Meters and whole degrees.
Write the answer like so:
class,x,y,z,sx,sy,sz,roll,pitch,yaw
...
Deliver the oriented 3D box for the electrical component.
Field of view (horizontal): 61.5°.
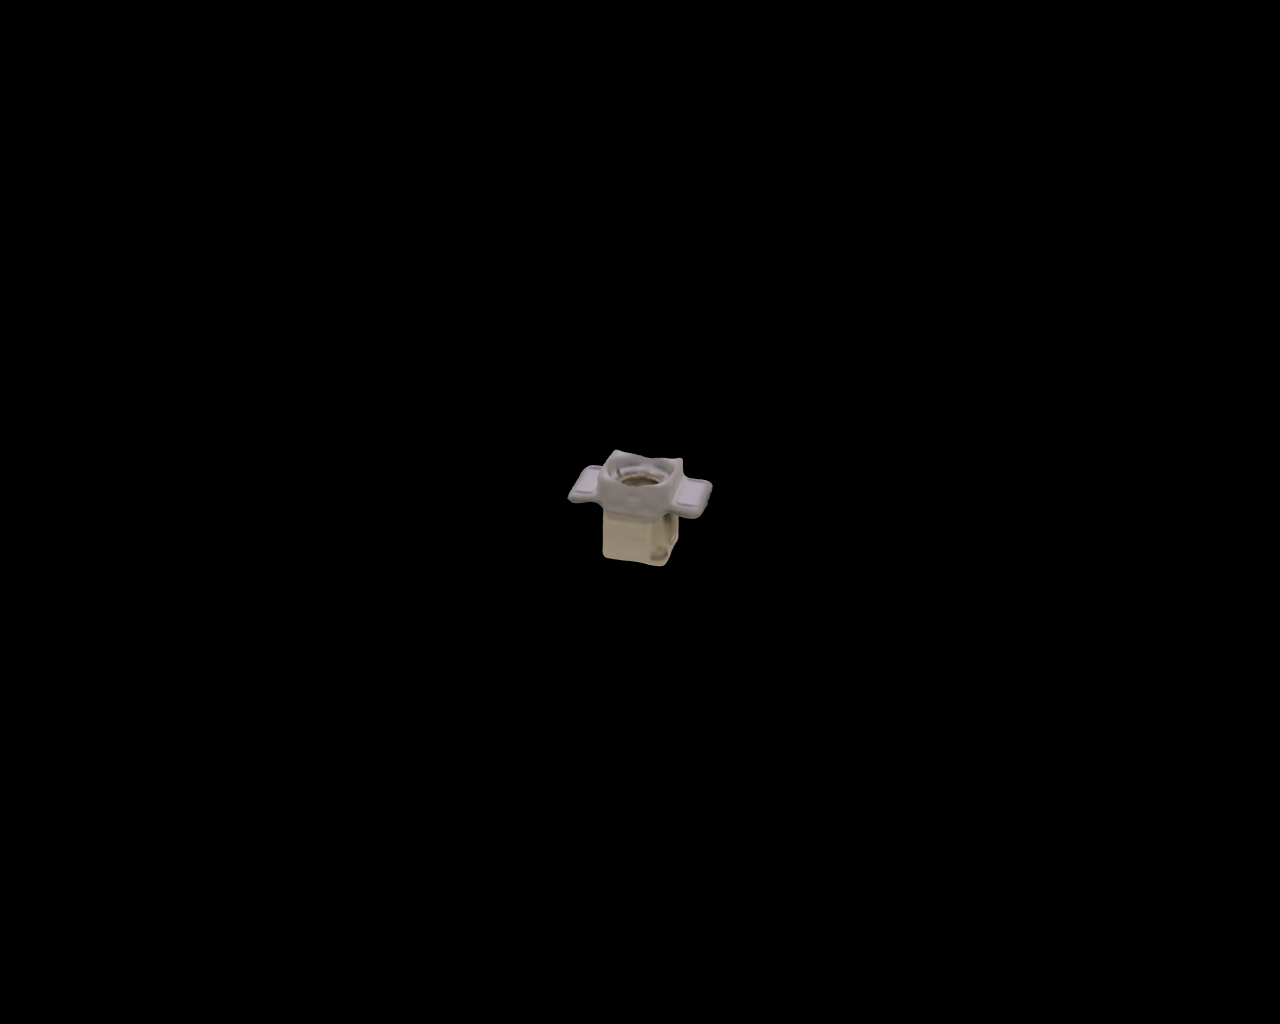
class,x,y,z,sx,sy,sz,roll,pitch,yaw
electrical component,0.001,-0.003,0.650,0.081,0.063,0.042,8,32,14
